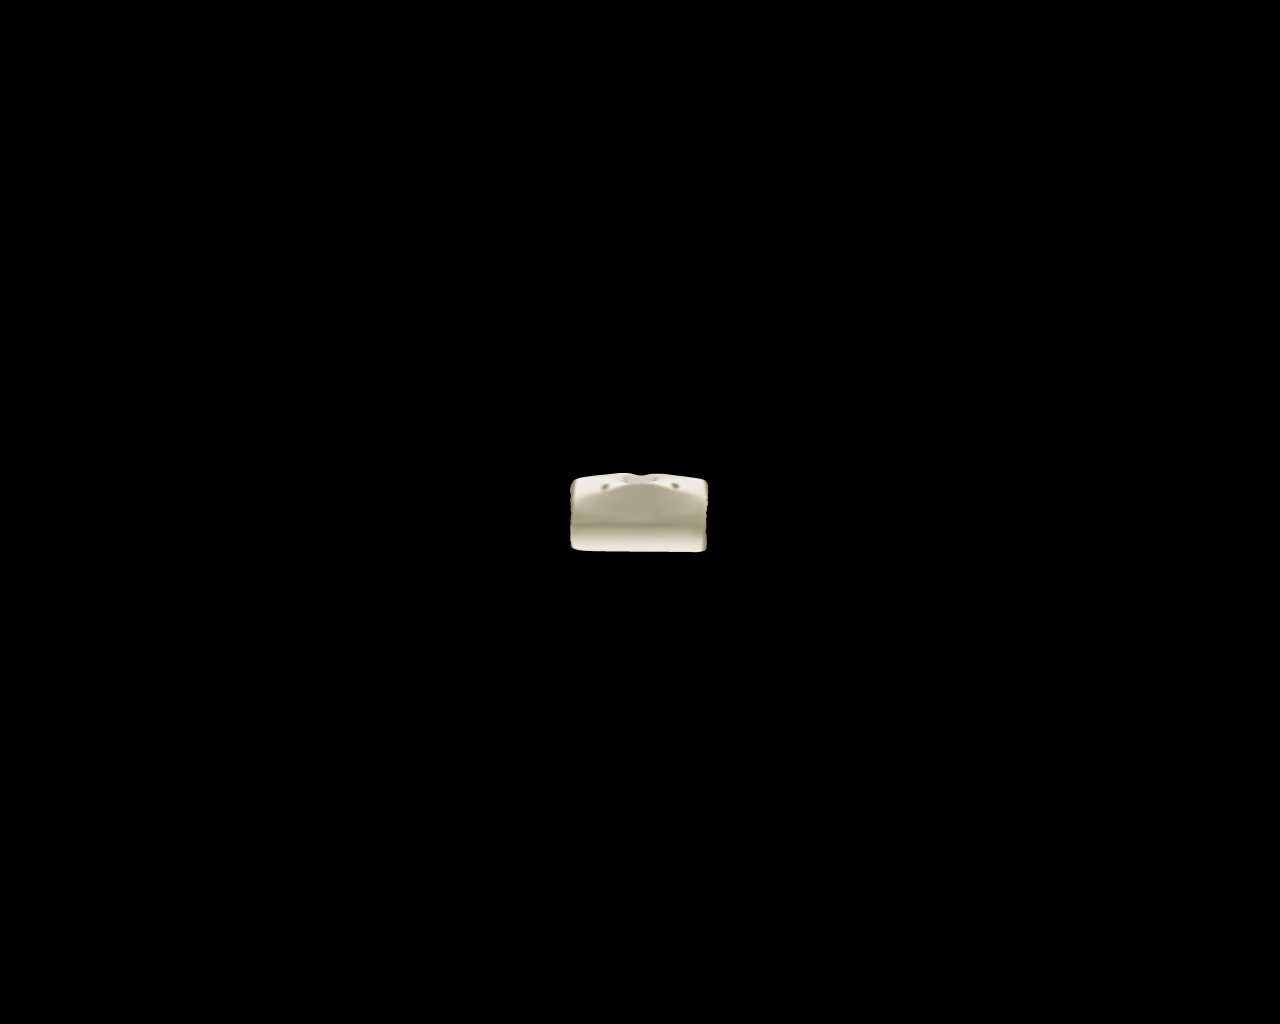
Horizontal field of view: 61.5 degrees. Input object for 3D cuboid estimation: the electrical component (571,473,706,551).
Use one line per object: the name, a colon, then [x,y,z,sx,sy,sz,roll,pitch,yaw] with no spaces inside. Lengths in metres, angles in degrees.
electrical component: [0.001,-0.003,0.650,0.077,0.043,0.079,0,12,2]
